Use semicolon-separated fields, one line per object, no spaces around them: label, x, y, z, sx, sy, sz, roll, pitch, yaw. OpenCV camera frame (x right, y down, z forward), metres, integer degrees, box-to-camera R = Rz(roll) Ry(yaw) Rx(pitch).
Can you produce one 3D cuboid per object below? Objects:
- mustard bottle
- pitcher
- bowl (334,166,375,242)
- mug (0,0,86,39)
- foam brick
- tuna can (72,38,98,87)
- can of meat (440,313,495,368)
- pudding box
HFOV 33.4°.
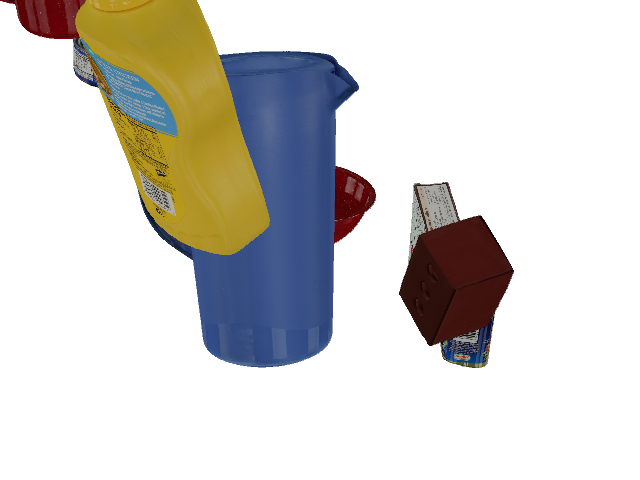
mustard bottle;-0.085;-0.082;0.573;0.058;0.191;0.096;-37;50;-20
pitcher;-0.059;-0.028;0.856;0.144;0.243;0.149;-12;20;-29
bowl;-0.022;-0.033;1.174;0.162;0.055;0.162;4;27;-2
mug;-0.201;-0.201;0.789;0.117;0.081;0.093;-1;36;1
foam brick;0.097;0.030;0.773;0.051;0.053;0.078;-15;-33;-20
tuna can;-0.186;-0.170;0.993;0.086;0.034;0.086;5;30;-3
can of meat;0.167;0.086;1.211;0.057;0.084;0.102;6;19;1
pudding box;0.109;0.007;1.012;0.039;0.090;0.113;-1;28;-4
